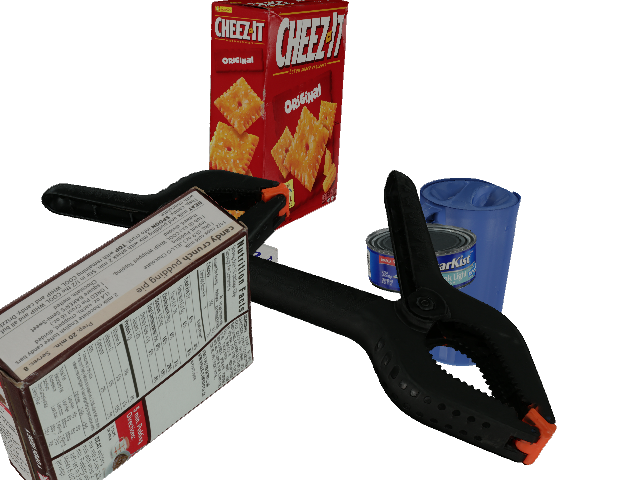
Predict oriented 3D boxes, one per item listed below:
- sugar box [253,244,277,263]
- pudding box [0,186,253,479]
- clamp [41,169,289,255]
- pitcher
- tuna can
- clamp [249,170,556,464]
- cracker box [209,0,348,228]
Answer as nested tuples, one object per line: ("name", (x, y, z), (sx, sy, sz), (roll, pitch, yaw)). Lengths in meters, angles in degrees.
("sugar box", (-0.128, 0.045, 1.099), (0.093, 0.048, 0.176), (16, 32, 25))
("pudding box", (-0.079, 0.043, 0.432), (0.039, 0.090, 0.113), (34, 55, 28))
("clamp", (-0.109, -0.014, 0.744), (0.171, 0.120, 0.039), (-22, -25, -20))
("pitcher", (0.186, 0.046, 1.449), (0.149, 0.243, 0.145), (4, 21, 5))
("tuna can", (0.078, 0.014, 0.829), (0.086, 0.034, 0.086), (-3, 16, 1))
("clamp", (0.044, 0.048, 0.614), (0.164, 0.036, 0.210), (-19, 54, -32))
("cracker box", (-0.039, -0.127, 1.047), (0.072, 0.214, 0.164), (12, 19, 25))
